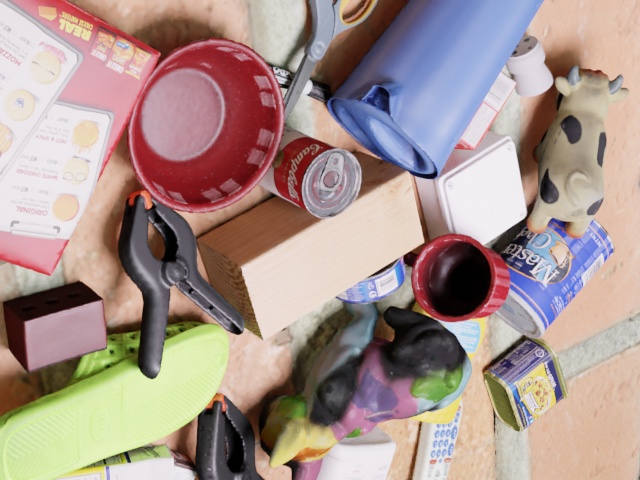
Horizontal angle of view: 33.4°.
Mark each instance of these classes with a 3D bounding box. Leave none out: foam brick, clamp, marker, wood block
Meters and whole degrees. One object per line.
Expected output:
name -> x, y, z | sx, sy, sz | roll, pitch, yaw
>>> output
foam brick -> -0.239, 0.077, 0.963 | 0.078, 0.053, 0.051 | -16, 117, -32
clamp -> -0.146, 0.040, 0.987 | 0.120, 0.039, 0.171 | -38, 105, -44
marker -> -0.037, -0.157, 1.037 | 0.120, 0.020, 0.020 | 13, 100, -39
wood block -> -0.008, 0.001, 1.077 | 0.205, 0.090, 0.091 | -31, 123, -23
clamp -> -0.087, 0.253, 1.135 | 0.164, 0.036, 0.210 | -34, 118, -61

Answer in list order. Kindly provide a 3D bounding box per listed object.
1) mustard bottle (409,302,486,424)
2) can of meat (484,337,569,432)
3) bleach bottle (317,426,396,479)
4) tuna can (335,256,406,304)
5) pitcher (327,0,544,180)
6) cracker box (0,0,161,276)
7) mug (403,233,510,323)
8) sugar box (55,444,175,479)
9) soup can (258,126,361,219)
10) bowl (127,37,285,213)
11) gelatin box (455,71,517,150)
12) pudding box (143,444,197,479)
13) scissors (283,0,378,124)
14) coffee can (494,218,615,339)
mustard bottle -> 0.142, 0.117, 1.252 | 0.096, 0.058, 0.192 | 16, 99, -24
can of meat -> 0.263, 0.186, 1.371 | 0.083, 0.058, 0.102 | -35, 125, -18
bleach bottle -> 0.008, 0.337, 1.244 | 0.102, 0.068, 0.251 | 6, 107, -37
tuna can -> 0.047, 0.030, 1.131 | 0.086, 0.086, 0.034 | -30, 125, -23
pitcher -> 0.127, -0.188, 1.085 | 0.145, 0.149, 0.242 | 39, 80, -24
cracker box -> -0.253, -0.099, 0.869 | 0.164, 0.072, 0.214 | 24, 94, -39
mug -> 0.144, 0.039, 1.144 | 0.081, 0.117, 0.093 | 12, 97, -64
sugar box -> -0.227, 0.253, 1.014 | 0.176, 0.048, 0.093 | -4, 102, -20
soup can -> -0.017, -0.068, 1.033 | 0.068, 0.102, 0.068 | -14, 116, -31
bowl -> -0.113, -0.108, 0.977 | 0.161, 0.055, 0.162 | -14, 116, -31
gelatin box -> 0.164, -0.140, 1.153 | 0.030, 0.073, 0.089 | 33, 88, -17
pudding box -> -0.188, 0.264, 1.086 | 0.089, 0.039, 0.113 | 28, 93, -40
scissors -> -0.011, -0.203, 1.025 | 0.201, 0.016, 0.096 | -52, 124, -18
coffee can -> 0.269, 0.033, 1.282 | 0.140, 0.103, 0.102 | -47, 128, -12
